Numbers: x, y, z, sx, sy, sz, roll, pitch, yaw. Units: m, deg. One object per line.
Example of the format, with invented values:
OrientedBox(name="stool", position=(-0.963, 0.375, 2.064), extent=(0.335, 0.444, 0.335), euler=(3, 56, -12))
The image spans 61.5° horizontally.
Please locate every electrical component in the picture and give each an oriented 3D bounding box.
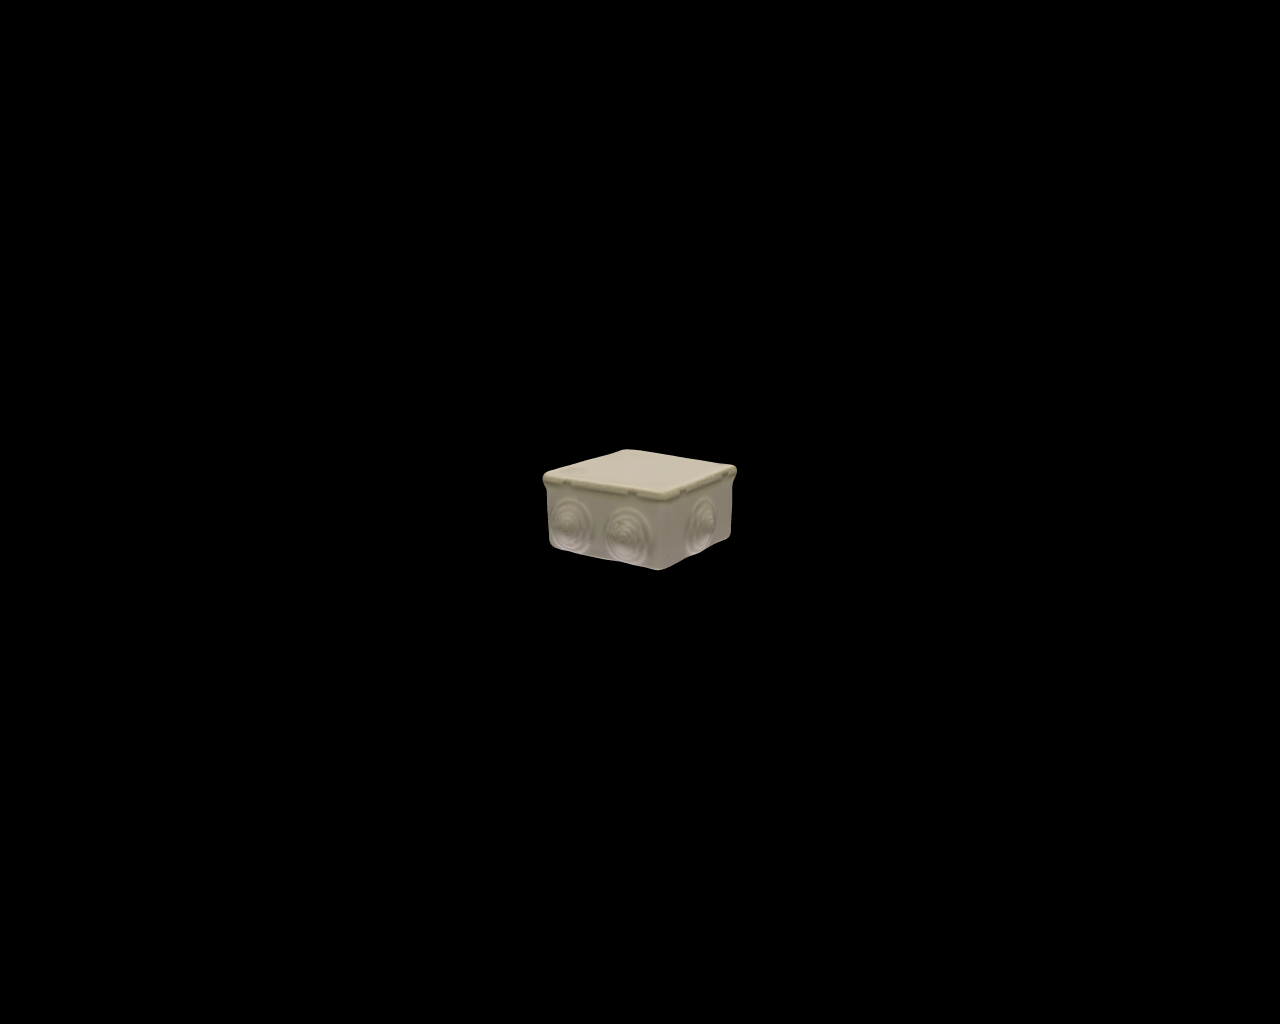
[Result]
OrientedBox(name="electrical component", position=(0.001, -0.003, 0.650), extent=(0.100, 0.048, 0.100), euler=(10, 18, 33))
